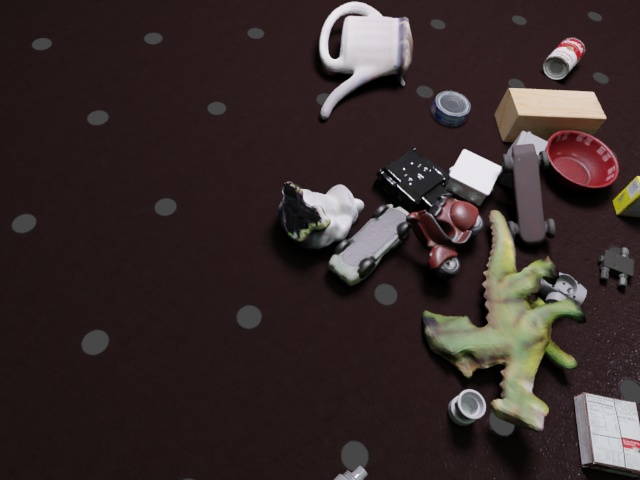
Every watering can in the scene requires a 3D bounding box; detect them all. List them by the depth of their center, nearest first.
[{"bbox_3d":[0.107,-0.426,1.219,0.224,0.102,0.354,3,67,5],"label":"watering can"}]

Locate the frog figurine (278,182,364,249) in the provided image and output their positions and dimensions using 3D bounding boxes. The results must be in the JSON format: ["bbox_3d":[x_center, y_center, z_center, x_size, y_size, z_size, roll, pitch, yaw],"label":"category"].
[{"bbox_3d":[0.003,-0.049,0.978,0.138,0.121,0.160,25,18,29],"label":"frog figurine"}]

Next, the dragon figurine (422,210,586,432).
[{"bbox_3d":[0.297,0.127,0.896,0.243,0.119,0.420,-13,50,-6],"label":"dragon figurine"}]
